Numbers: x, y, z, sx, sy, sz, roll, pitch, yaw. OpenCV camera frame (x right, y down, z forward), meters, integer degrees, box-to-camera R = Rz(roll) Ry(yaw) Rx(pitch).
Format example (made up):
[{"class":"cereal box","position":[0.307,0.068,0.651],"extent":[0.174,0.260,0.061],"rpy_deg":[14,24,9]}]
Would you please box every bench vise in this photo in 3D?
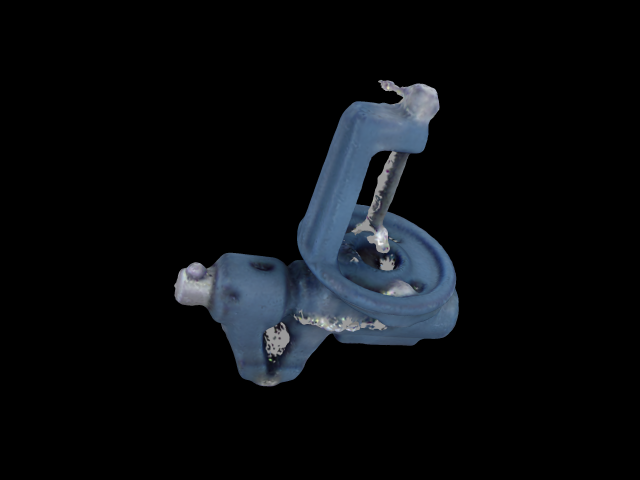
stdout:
[{"class":"bench vise","position":[0.009,0.008,0.392],"extent":[0.208,0.220,0.121],"rpy_deg":[-19,43,-22]}]
